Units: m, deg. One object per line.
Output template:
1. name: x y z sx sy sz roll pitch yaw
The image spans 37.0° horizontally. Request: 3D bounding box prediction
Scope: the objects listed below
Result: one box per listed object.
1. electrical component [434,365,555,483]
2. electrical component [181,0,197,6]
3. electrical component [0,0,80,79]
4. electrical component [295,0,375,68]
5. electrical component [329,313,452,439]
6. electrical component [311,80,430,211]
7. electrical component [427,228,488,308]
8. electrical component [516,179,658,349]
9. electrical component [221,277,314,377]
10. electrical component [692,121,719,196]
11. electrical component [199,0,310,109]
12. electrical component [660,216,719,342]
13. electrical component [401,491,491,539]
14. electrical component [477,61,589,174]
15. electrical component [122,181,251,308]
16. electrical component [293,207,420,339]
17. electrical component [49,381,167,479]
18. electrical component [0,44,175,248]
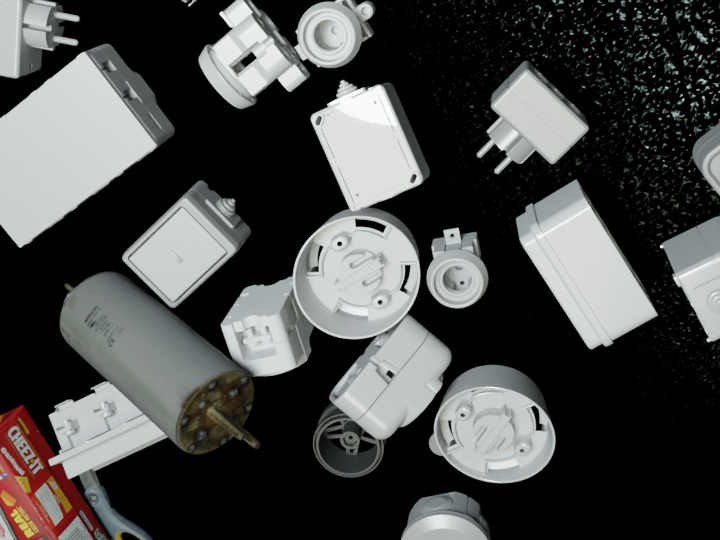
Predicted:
1. electrical component: 0.112 0.130 0.898 0.099 0.064 0.099 3 110 7
2. electrical component: -0.143 -0.238 0.815 0.064 0.042 0.081 33 112 -6
3. electrical component: -0.257 -0.194 0.843 0.076 0.047 0.083 11 111 4
4. electrical component: -0.021 -0.179 0.811 0.066 0.055 0.048 -29 103 17
5. electrical component: 0.028 0.089 0.888 0.059 0.054 0.095 40 85 -7
6. electrical component: 0.007 -0.103 0.835 0.062 0.061 0.096 -22 97 15
7. electrical component: 0.079 0.001 0.862 0.048 0.055 0.066 -9 108 11
8. electrical component: 0.174 -0.004 0.835 0.057 0.078 0.113 -32 102 14
9. electrical component: -0.073 0.050 0.882 0.050 0.089 0.055 -13 107 12
10. electrical component: 0.298 -0.095 0.794 0.095 0.059 0.053 -40 100 19
11. electrical component: -0.086 -0.161 0.826 0.057 0.058 0.078 -37 101 15
12. electrical component: 0.274 0.006 0.814 0.061 0.096 0.061 -28 103 16
13. electrical component: 0.077 0.240 0.950 0.080 0.051 0.080 3 110 7
14. electrical component: 0.123 -0.107 0.821 0.066 0.047 0.076 42 109 -8
15. electrical component: -0.138 -0.024 0.880 0.096 0.061 0.061 -41 100 19
16. electrical component: 0.000 0.000 0.868 0.099 0.064 0.099 3 110 7
17. electrical component: -0.206 0.128 0.942 0.121 0.079 0.063 -26 82 16
18. electrical component: -0.237 -0.101 0.866 0.150 0.061 0.089 -33 102 17
